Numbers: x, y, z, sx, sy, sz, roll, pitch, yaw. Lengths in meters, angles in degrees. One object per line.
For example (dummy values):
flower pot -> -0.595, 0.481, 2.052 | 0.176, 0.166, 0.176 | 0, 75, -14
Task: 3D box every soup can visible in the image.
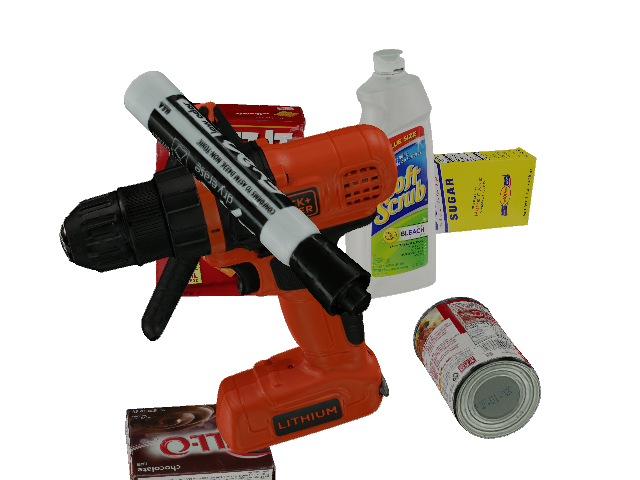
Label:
soup can -> 0.117, 0.094, 0.805 | 0.068, 0.068, 0.102 | 0, 22, -13

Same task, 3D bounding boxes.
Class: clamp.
clamp -> -0.086, -0.018, 0.968 | 0.164, 0.210, 0.036 | -1, 2, -35

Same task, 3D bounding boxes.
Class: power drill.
power drill -> -0.039, 0.034, 0.611 | 0.184, 0.187, 0.057 | -14, 36, -8

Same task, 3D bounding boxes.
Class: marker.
marker -> -0.026, -0.017, 0.367 | 0.121, 0.020, 0.020 | 44, 22, 25

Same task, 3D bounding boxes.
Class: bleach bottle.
bleach bottle -> 0.067, -0.070, 1.104 | 0.102, 0.251, 0.068 | -10, 22, -16

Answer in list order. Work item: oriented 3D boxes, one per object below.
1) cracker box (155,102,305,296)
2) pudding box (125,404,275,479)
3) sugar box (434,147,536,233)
cracker box -> -0.105, -0.043, 1.209 | 0.164, 0.214, 0.072 | 1, 23, -8
pudding box -> -0.098, 0.171, 0.859 | 0.113, 0.039, 0.090 | -3, 25, -12
sugar box -> 0.173, -0.059, 1.303 | 0.176, 0.093, 0.048 | -7, 24, -21
